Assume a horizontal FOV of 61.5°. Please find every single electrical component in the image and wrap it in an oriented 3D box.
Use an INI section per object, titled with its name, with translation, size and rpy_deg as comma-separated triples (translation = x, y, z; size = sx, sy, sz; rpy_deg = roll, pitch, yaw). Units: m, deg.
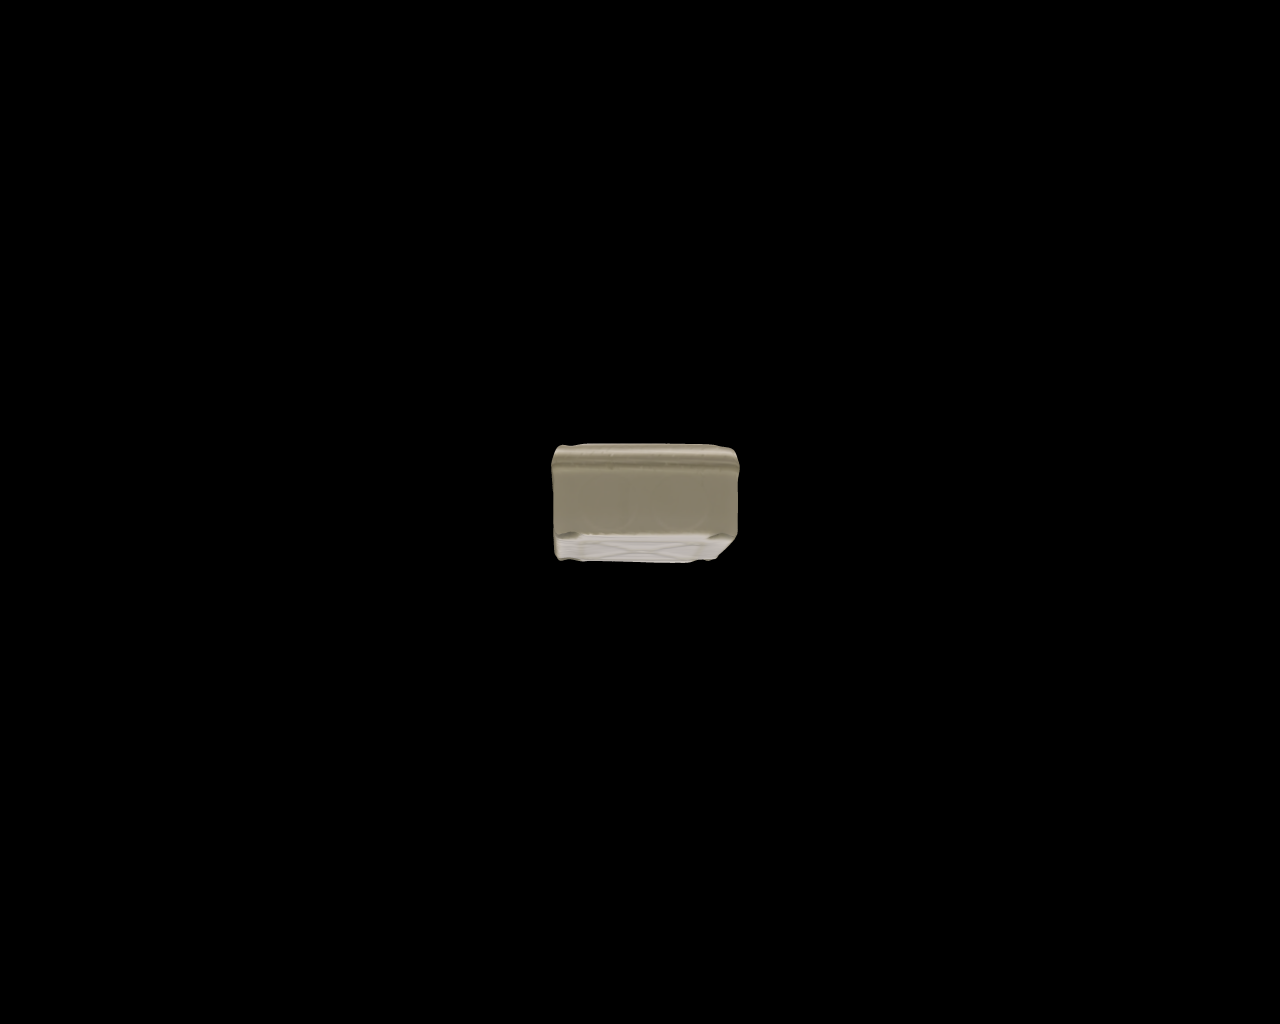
[electrical component]
translation = 0.001, -0.003, 0.650
size = 0.109, 0.056, 0.108
rpy_deg = 1, -11, -4
